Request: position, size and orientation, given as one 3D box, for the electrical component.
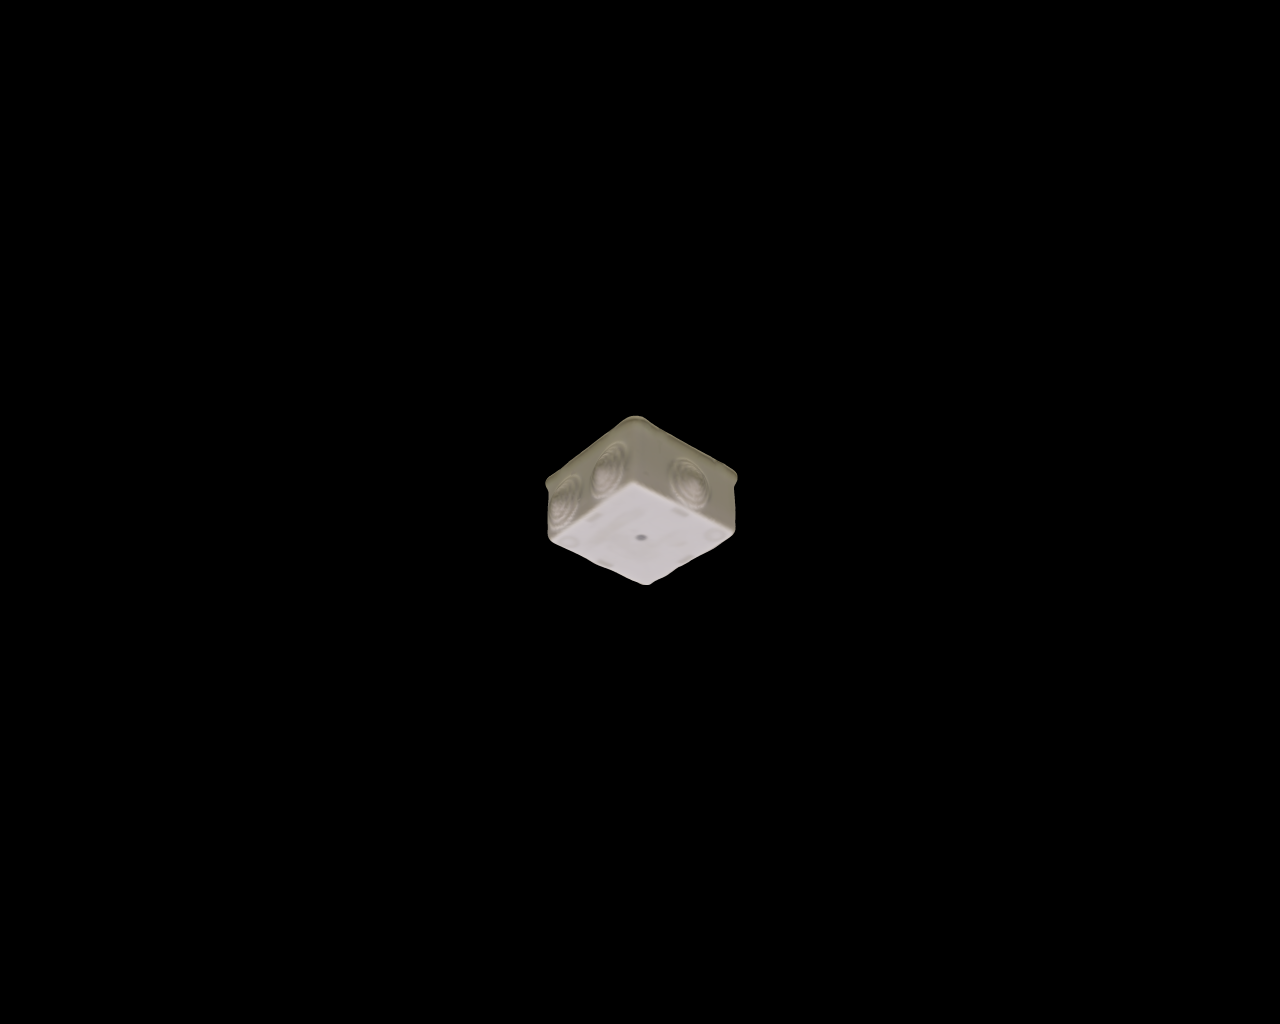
[{"bbox_3d":[0.001,-0.003,0.650,0.099,0.048,0.099,27,-44,-33],"label":"electrical component"}]
